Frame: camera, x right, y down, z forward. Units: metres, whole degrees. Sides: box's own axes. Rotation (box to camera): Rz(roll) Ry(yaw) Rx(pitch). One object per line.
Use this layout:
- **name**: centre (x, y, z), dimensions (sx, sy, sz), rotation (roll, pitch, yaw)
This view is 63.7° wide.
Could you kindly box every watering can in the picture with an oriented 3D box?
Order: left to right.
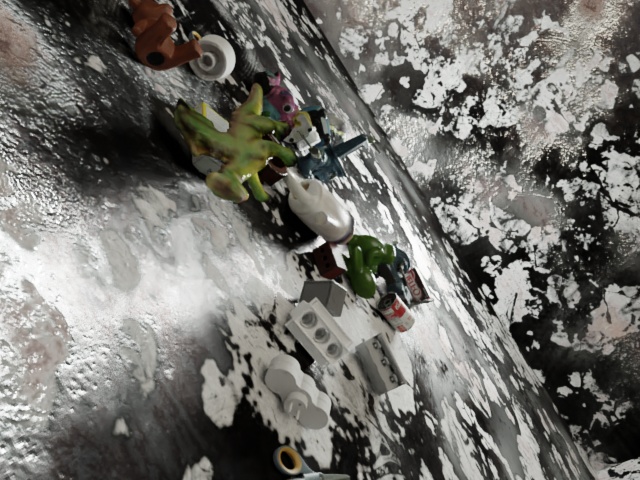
- **watering can**: centre (0.004, -0.065, 1.285), dimensions (0.221, 0.103, 0.354), rotation (42, 8, -32)

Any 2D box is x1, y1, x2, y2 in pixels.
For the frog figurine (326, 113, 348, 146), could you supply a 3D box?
- **frog figurine**: centre (0.029, -0.399, 1.858), dimensions (0.163, 0.123, 0.134), rotation (-113, -167, -47)

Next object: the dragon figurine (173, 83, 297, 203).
- **dragon figurine**: centre (-0.181, -0.222, 1.042), dimensions (0.241, 0.120, 0.419), rotation (21, 41, -43)
